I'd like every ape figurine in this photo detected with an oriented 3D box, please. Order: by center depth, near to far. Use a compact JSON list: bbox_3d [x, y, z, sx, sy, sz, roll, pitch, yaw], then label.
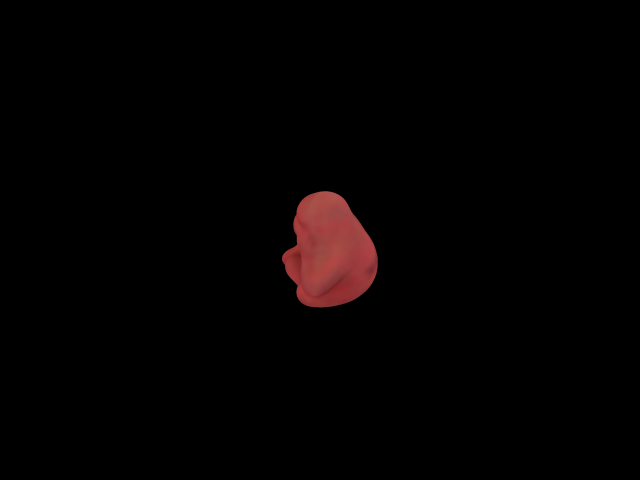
[{"bbox_3d":[0.004,0.001,0.400,0.076,0.092,0.078,12,50,10],"label":"ape figurine"}]
